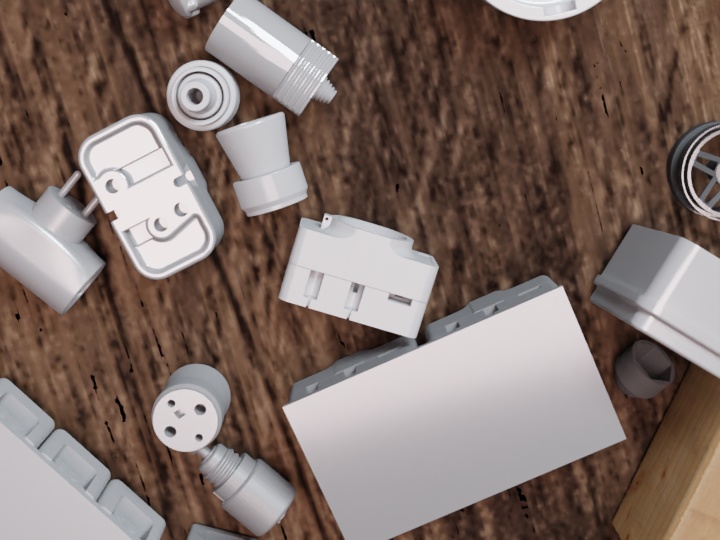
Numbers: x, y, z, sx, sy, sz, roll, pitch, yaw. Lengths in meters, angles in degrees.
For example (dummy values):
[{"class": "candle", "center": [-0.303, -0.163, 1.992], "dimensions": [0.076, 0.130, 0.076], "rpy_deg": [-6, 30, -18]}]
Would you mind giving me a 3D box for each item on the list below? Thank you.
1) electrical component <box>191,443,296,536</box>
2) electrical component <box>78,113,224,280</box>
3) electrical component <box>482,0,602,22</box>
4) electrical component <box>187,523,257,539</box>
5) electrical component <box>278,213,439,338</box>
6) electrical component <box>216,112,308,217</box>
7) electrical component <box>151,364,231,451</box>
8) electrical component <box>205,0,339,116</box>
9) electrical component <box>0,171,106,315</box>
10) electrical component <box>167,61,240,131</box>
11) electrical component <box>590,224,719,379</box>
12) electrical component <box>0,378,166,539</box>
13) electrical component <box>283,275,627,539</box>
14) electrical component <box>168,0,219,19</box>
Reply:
[{"class": "electrical component", "center": [-0.078, 0.140, 0.709], "dimensions": [0.078, 0.040, 0.040], "rpy_deg": [41, 97, -6]}, {"class": "electrical component", "center": [-0.127, -0.047, 0.667], "dimensions": [0.054, 0.059, 0.095], "rpy_deg": [-27, 99, 4]}, {"class": "electrical component", "center": [0.106, -0.202, 0.643], "dimensions": [0.108, 0.060, 0.108], "rpy_deg": [0, 100, 0]}, {"class": "electrical component", "center": [-0.101, 0.220, 0.710], "dimensions": [0.047, 0.065, 0.076], "rpy_deg": [15, 100, -3]}, {"class": "electrical component", "center": [0.000, 0.000, 0.681], "dimensions": [0.089, 0.050, 0.055], "rpy_deg": [16, 99, -4]}, {"class": "electrical component", "center": [-0.060, -0.066, 0.672], "dimensions": [0.045, 0.045, 0.055], "rpy_deg": [-18, 100, 2]}, {"class": "electrical component", "center": [-0.108, 0.089, 0.693], "dimensions": [0.045, 0.055, 0.045], "rpy_deg": [0, 100, -1]}, {"class": "electrical component", "center": [-0.050, -0.129, 0.662], "dimensions": [0.081, 0.043, 0.043], "rpy_deg": [35, 98, -6]}, {"class": "electrical component", "center": [-0.193, -0.026, 0.678], "dimensions": [0.077, 0.044, 0.079], "rpy_deg": [40, 97, -7]}, {"class": "electrical component", "center": [-0.097, -0.106, 0.656], "dimensions": [0.043, 0.062, 0.043], "rpy_deg": [0, 100, -1]}, {"class": "electrical component", "center": [0.195, 0.019, 0.655], "dimensions": [0.078, 0.113, 0.057], "rpy_deg": [31, 95, -5]}, {"class": "electrical component", "center": [-0.213, 0.155, 0.700], "dimensions": [0.150, 0.061, 0.089], "rpy_deg": [44, 97, -7]}, {"class": "electrical component", "center": [0.058, 0.089, 0.692], "dimensions": [0.186, 0.060, 0.105], "rpy_deg": [-24, 99, 3]}, {"class": "electrical component", "center": [-0.092, -0.185, 0.653], "dimensions": [0.062, 0.048, 0.048], "rpy_deg": [-25, 99, -4]}]
